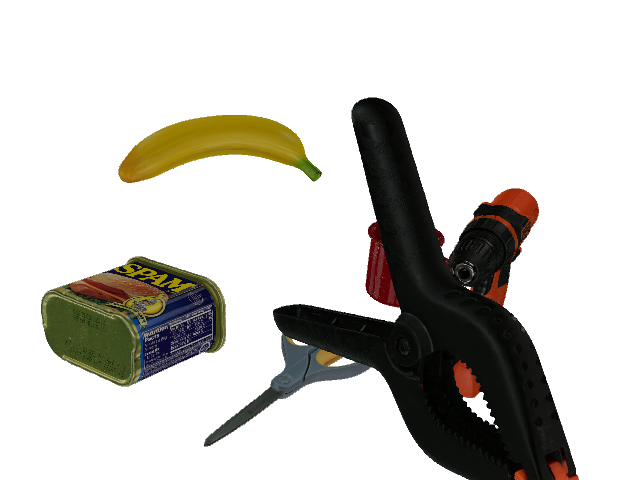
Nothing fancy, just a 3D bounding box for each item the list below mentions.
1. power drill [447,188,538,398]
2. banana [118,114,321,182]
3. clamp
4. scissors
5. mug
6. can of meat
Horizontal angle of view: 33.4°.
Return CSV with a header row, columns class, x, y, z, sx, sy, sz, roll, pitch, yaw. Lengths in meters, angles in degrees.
class,x,y,z,sx,sy,sz,roll,pitch,yaw
power drill,0.155,0.056,1.036,0.057,0.188,0.184,21,29,20
banana,-0.095,-0.087,0.989,0.197,0.070,0.037,-3,-42,-25
clamp,0.054,0.039,0.535,0.036,0.165,0.210,-13,42,-35
scissors,-0.037,0.110,0.894,0.201,0.016,0.096,-19,35,-34
mug,0.109,0.032,1.288,0.117,0.081,0.093,20,27,27
can of meat,-0.131,0.055,0.744,0.102,0.057,0.083,16,24,36
